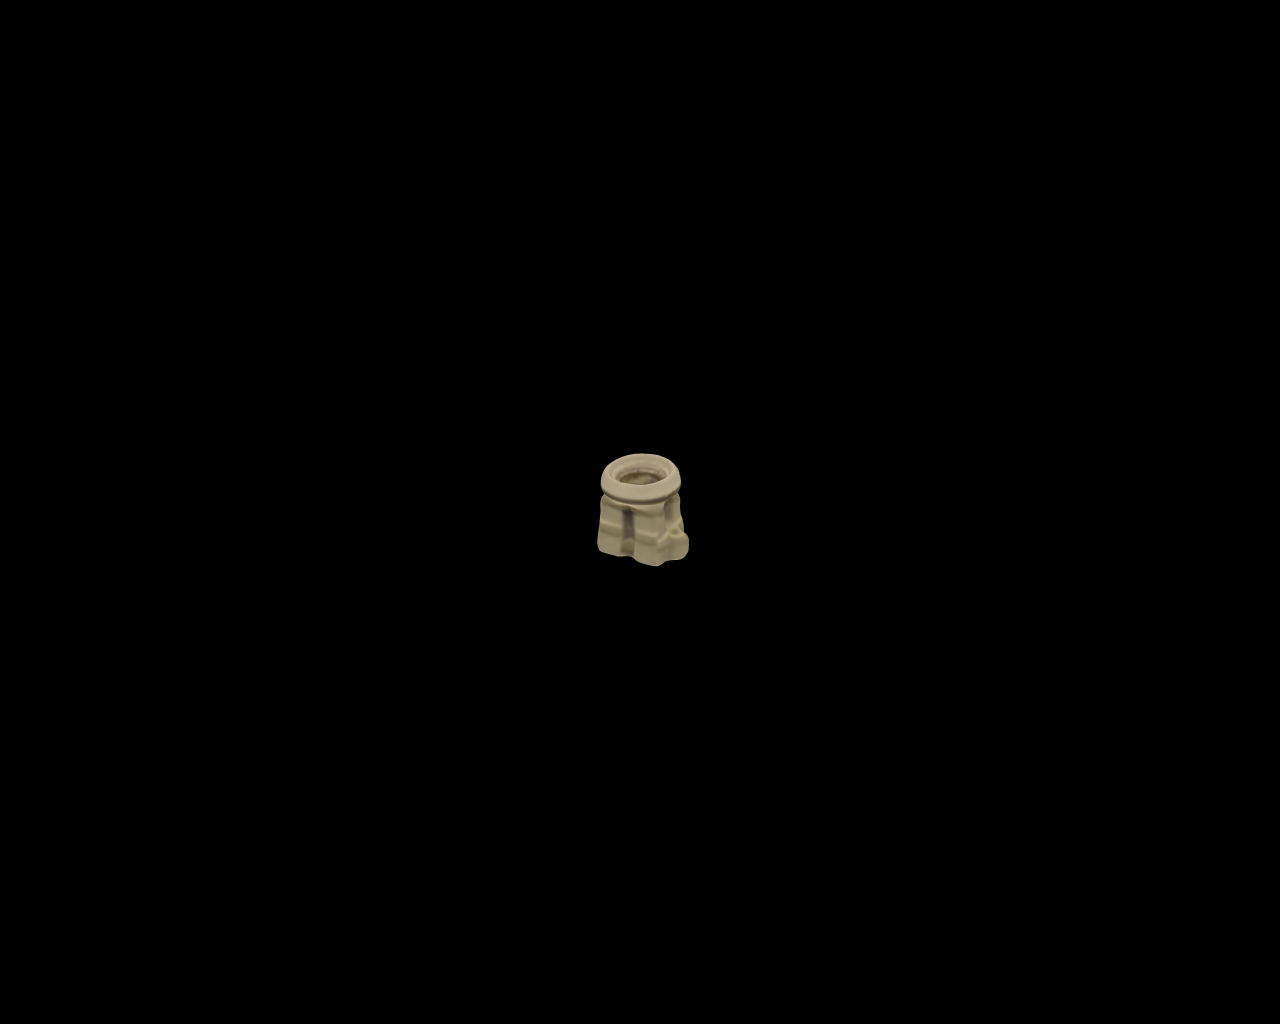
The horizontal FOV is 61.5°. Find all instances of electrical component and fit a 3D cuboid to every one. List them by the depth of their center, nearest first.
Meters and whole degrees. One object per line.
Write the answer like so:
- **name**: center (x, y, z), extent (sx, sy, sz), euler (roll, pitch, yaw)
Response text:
- **electrical component**: center (0.001, -0.003, 0.650), extent (0.066, 0.055, 0.048), euler (13, 32, 22)
